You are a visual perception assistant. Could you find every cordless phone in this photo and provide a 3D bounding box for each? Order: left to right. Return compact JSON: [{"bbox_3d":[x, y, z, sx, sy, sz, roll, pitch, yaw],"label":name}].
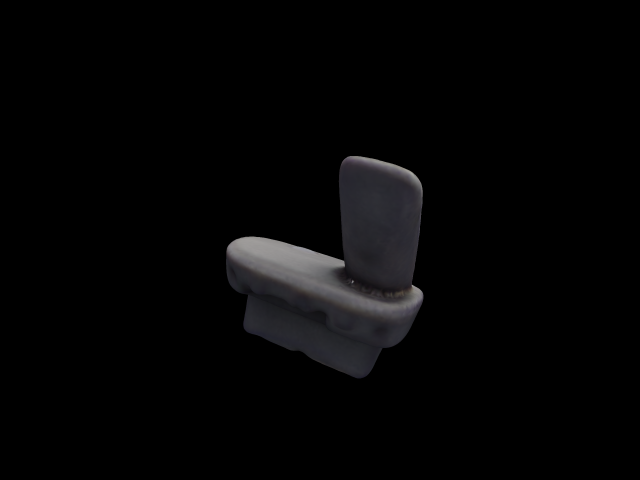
[{"bbox_3d":[0.004,0.001,0.400,0.147,0.185,0.094,16,51,14],"label":"cordless phone"}]
